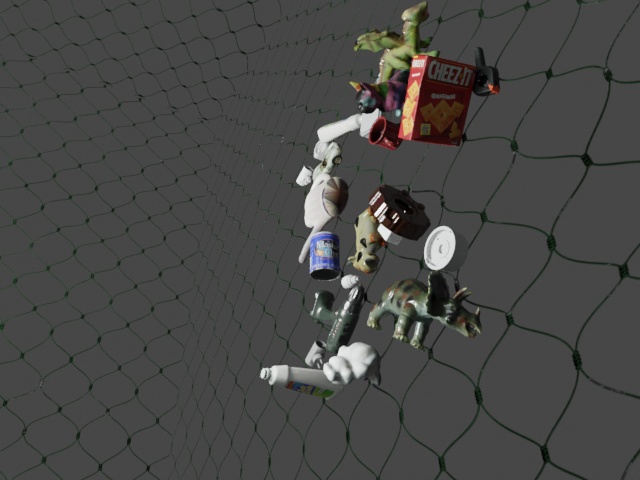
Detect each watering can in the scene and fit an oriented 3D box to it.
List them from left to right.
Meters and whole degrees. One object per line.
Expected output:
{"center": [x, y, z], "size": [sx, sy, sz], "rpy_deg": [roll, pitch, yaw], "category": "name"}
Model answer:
{"center": [0.006, -0.094, 1.869], "size": [0.222, 0.103, 0.353], "rpy_deg": [-25, 52, 56], "category": "watering can"}

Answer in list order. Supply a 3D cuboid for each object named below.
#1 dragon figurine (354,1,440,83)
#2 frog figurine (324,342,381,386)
{"center": [0.218, -0.603, 1.633], "size": [0.405, 0.242, 0.124], "rpy_deg": [-28, 55, 53], "category": "dragon figurine"}
{"center": [0.082, 0.333, 1.394], "size": [0.122, 0.158, 0.139], "rpy_deg": [-66, 26, 10], "category": "frog figurine"}
